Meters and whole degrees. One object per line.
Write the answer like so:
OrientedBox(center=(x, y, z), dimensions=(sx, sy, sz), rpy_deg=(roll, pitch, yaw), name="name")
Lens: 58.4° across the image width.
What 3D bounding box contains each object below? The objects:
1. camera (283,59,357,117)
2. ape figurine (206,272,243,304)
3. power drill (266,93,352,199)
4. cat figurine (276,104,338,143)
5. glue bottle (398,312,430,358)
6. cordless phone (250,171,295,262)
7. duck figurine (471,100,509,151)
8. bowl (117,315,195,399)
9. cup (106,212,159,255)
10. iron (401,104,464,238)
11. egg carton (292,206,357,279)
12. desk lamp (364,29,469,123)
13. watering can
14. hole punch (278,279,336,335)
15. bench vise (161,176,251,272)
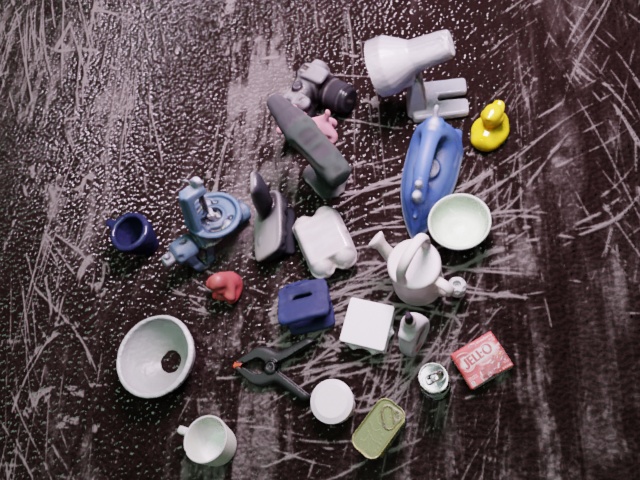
OrientedBox(center=(0.004, -0.336, 1.315), dimensions=(0.136, 0.101, 0.143), rpy_deg=(30, 78, 23), name="camera")
OrientedBox(center=(-0.204, 0.095, 1.192), dimensions=(0.076, 0.092, 0.077), rpy_deg=(-37, 64, -3), name="ape figurine")
OrientedBox(center=(-0.015, -0.180, 1.195), dimensions=(0.075, 0.209, 0.229), rpy_deg=(-40, 65, -4), name="power drill")
OrientedBox(center=(-0.031, -0.262, 1.283), dimensions=(0.127, 0.118, 0.067), rpy_deg=(-12, 66, 9), name="cat figurine")
OrientedBox(center=(0.165, 0.159, 1.030), dimensions=(0.037, 0.173, 0.078), rpy_deg=(21, 74, 21), name="glue bottle")
OrientedBox(center=(-0.117, -0.046, 1.177), dimensions=(0.094, 0.185, 0.147), rpy_deg=(-11, 66, 10), name="cordless phone")
OrientedBox(center=(0.356, -0.244, 1.198), dimensions=(0.077, 0.086, 0.105), rpy_deg=(26, 76, 22), name="duck figurine")
OrientedBox(center=(-0.322, 0.243, 1.170), dimensions=(0.167, 0.075, 0.167), rpy_deg=(-5, 67, 12), name="bowl")
OrientedBox(center=(-0.416, -0.007, 1.285), dimensions=(0.117, 0.095, 0.092), rpy_deg=(20, 74, 21), name="cup")
OrientedBox(center=(0.215, -0.138, 1.158), dimensions=(0.118, 0.142, 0.258), rpy_deg=(10, 71, 18), name="iron")
OrientedBox(center=(0.011, 0.004, 1.189), dimensions=(0.107, 0.069, 0.150), rpy_deg=(-27, 64, 2), name="egg carton")
OrientedBox(center=(0.207, -0.350, 1.207), dimensions=(0.203, 0.214, 0.118), rpy_deg=(-6, 67, 12), name="desk lamp")
OrientedBox(center=(0.168, 0.047, 1.063), dimensions=(0.172, 0.194, 0.101), rpy_deg=(11, 71, 18), name="watering can")
OrientedBox(center=(-0.032, 0.126, 1.138), dimensions=(0.108, 0.091, 0.101), rpy_deg=(-15, 65, 7), name="hole punch")
OrientedBox(center=(-0.246, -0.028, 1.183), dimensions=(0.121, 0.220, 0.207), rpy_deg=(23, 75, 22), name="bench vise")
